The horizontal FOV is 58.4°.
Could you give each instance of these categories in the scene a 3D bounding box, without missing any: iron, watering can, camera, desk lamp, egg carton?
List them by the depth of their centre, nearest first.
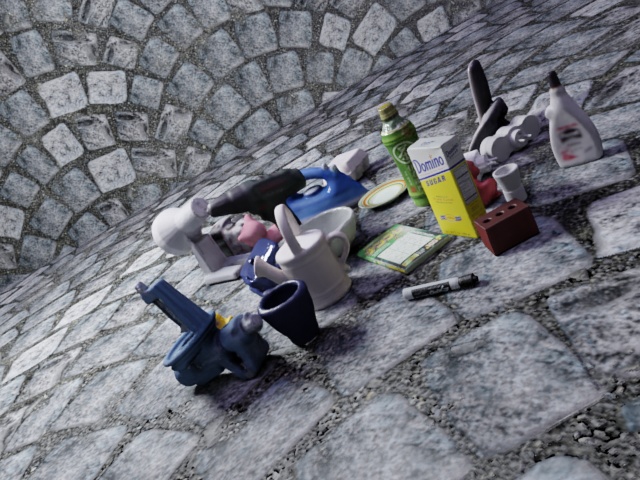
[{"bbox_3d":[-0.036,0.027,1.031,0.173,0.194,0.100,-34,20,-9],"label":"watering can"},{"bbox_3d":[-0.296,-0.001,1.436,0.202,0.214,0.118,-13,26,39],"label":"desk lamp"},{"bbox_3d":[-0.011,-0.125,1.439,0.257,0.142,0.119,-21,22,23],"label":"iron"},{"bbox_3d":[-0.225,-0.025,1.558,0.142,0.101,0.137,-18,23,30],"label":"camera"},{"bbox_3d":[0.073,-0.197,1.599,0.107,0.069,0.150,-14,25,37],"label":"egg carton"}]

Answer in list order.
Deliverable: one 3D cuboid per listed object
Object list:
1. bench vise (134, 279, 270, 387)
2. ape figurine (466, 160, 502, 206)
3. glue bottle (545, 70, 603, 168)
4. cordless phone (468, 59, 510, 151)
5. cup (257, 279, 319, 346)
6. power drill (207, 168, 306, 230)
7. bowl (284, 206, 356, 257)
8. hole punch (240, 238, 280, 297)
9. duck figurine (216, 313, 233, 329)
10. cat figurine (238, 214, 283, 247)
[{"bbox_3d":[-0.196,0.136,0.956,0.207,0.220,0.121,-27,20,10],"label":"bench vise"},{"bbox_3d":[0.281,-0.107,1.057,0.076,0.092,0.077,-33,20,-6],"label":"ape figurine"},{"bbox_3d":[0.424,-0.211,0.986,0.078,0.173,0.037,-17,24,33],"label":"glue bottle"},{"bbox_3d":[0.354,-0.296,1.270,0.094,0.185,0.148,-16,24,34],"label":"cordless phone"},{"bbox_3d":[-0.051,0.126,0.961,0.092,0.095,0.117,-39,22,-23],"label":"cup"},{"bbox_3d":[-0.113,-0.052,1.306,0.230,0.209,0.075,-35,21,-14],"label":"power drill"},{"bbox_3d":[0.011,0.004,1.196,0.167,0.075,0.167,-26,20,11],"label":"bowl"},{"bbox_3d":[-0.124,0.058,1.233,0.101,0.091,0.108,-38,21,-20],"label":"hole punch"},{"bbox_3d":[-0.189,0.174,1.052,0.104,0.086,0.077,-23,21,18],"label":"duck figurine"},{"bbox_3d":[-0.136,-0.018,1.393,0.128,0.118,0.067,-34,20,-11],"label":"cat figurine"}]
